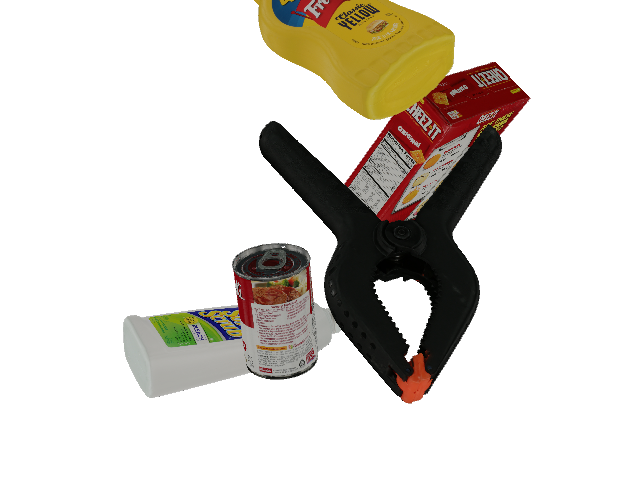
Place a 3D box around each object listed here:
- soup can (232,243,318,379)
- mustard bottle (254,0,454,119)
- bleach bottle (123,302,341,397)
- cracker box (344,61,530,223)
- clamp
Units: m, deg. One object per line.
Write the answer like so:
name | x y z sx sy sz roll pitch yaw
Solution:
soup can | -0.038 0.062 0.940 0.068 0.102 0.068 -4 25 2
mustard bottle | 0.008 -0.173 0.844 0.096 0.058 0.192 -37 57 -23
bleach bottle | -0.091 0.109 1.224 0.250 0.068 0.103 -11 33 -24
cracker box | 0.119 -0.098 1.227 0.163 0.072 0.214 -23 -23 -45
clamp | 0.037 0.001 0.669 0.164 0.210 0.036 5 -37 -2
